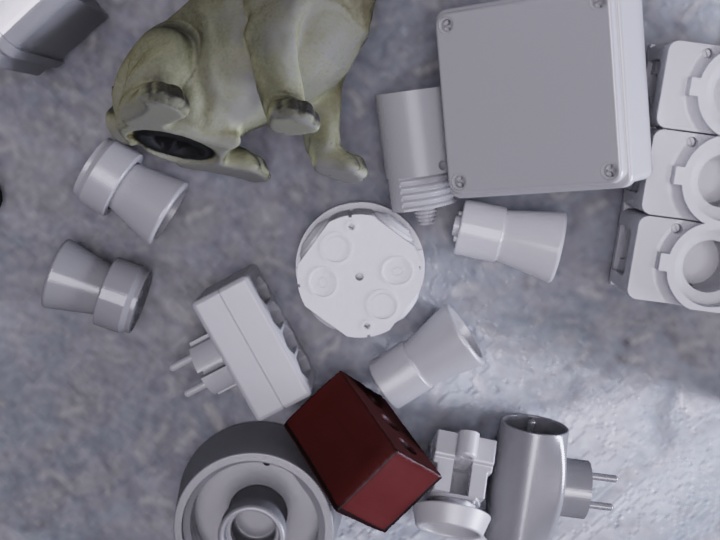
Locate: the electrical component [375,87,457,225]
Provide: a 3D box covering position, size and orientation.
[{"bbox_3d":[0.035,-0.067,0.647,0.043,0.043,0.081,-7,99,2],"label":"electrical component"}]

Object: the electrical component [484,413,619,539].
[{"bbox_3d":[0.122,0.136,0.678,0.079,0.044,0.077,7,99,0],"label":"electrical component"}]

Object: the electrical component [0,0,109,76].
[{"bbox_3d":[-0.196,-0.156,0.601,0.057,0.113,0.078,-41,96,4],"label":"electrical component"}]

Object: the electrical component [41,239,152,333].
[{"bbox_3d":[-0.161,0.011,0.661,0.055,0.045,0.045,20,99,-3],"label":"electrical component"}]

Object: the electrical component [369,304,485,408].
[{"bbox_3d":[0.039,0.056,0.669,0.065,0.044,0.044,-34,97,10],"label":"electrical component"}]

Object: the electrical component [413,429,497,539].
[{"bbox_3d":[0.059,0.135,0.667,0.048,0.066,0.055,12,66,-1],"label":"electrical component"}]

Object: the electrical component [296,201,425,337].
[{"bbox_3d":[0.000,0.000,0.655,0.080,0.051,0.080,0,99,1],"label":"electrical component"}]

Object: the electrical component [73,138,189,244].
[{"bbox_3d":[-0.139,-0.048,0.652,0.055,0.045,0.045,32,98,-4],"label":"electrical component"}]

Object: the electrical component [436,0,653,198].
[{"bbox_3d":[0.105,-0.099,0.613,0.109,0.056,0.108,-2,97,31],"label":"electrical component"}]

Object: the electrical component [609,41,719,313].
[{"bbox_3d":[0.210,-0.054,0.639,0.089,0.061,0.150,7,99,-1],"label":"electrical component"}]

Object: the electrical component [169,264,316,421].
[{"bbox_3d":[-0.081,0.052,0.666,0.076,0.047,0.083,-28,98,6],"label":"electrical component"}]

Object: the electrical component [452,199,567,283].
[{"bbox_3d":[0.089,-0.020,0.657,0.065,0.044,0.044,12,99,3],"label":"electrical component"}]

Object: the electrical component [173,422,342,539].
[{"bbox_3d":[-0.065,0.156,0.675,0.108,0.060,0.108,0,99,1],"label":"electrical component"}]
